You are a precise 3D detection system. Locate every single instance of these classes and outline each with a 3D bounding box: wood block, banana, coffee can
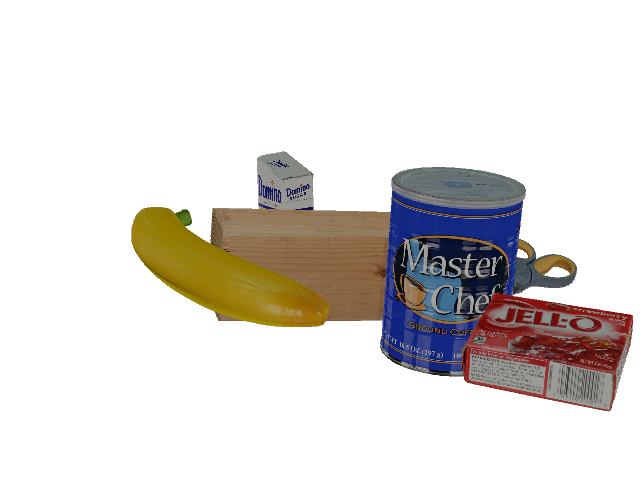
[{"bbox_3d":[-0.001,0.023,1.037,0.206,0.091,0.090,1,16,-13],"label":"wood block"},{"bbox_3d":[-0.073,0.012,0.686,0.069,0.037,0.198,-15,28,-29],"label":"banana"},{"bbox_3d":[0.102,0.022,0.838,0.103,0.140,0.103,3,17,-1],"label":"coffee can"}]

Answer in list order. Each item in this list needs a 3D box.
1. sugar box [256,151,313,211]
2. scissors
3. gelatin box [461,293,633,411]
[{"bbox_3d":[-0.042,-0.009,1.278,0.048,0.176,0.093,-13,25,-19],"label":"sugar box"},{"bbox_3d":[0.193,0.034,1.114,0.201,0.016,0.096,-11,37,-43],"label":"scissors"},{"bbox_3d":[0.137,0.064,0.642,0.089,0.030,0.073,9,26,21],"label":"gelatin box"}]
